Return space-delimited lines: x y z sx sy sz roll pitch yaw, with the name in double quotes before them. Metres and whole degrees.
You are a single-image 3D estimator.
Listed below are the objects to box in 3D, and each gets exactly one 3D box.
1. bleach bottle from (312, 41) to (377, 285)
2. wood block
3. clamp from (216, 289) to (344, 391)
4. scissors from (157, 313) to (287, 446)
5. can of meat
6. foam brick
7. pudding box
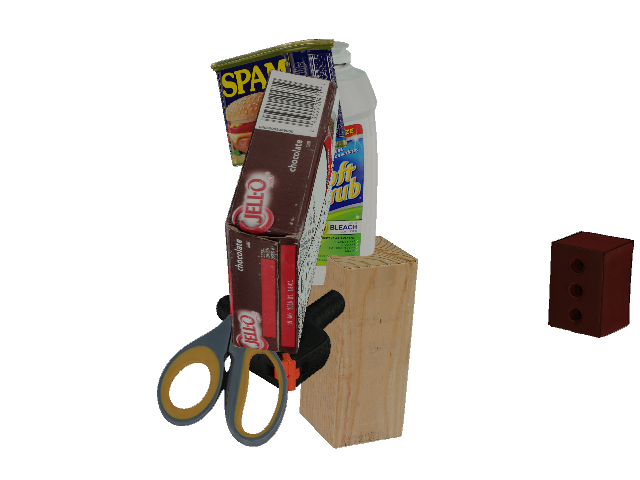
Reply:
"bleach bottle" 0.008 -0.078 1.101 0.102 0.251 0.068 0 25 2
"wood block" 0.040 0.108 1.162 0.090 0.206 0.091 -5 20 -25
"clamp" -0.042 0.083 0.946 0.120 0.039 0.171 -6 16 7
"scissors" -0.066 0.048 0.737 0.096 0.202 0.016 -8 -32 2
"can of meat" -0.032 -0.107 0.842 0.102 0.084 0.057 -7 5 38
"foam brick" 0.230 0.037 0.911 0.053 0.078 0.051 12 21 42
"pudding box" -0.018 -0.014 0.530 0.039 0.113 0.090 10 -41 5
